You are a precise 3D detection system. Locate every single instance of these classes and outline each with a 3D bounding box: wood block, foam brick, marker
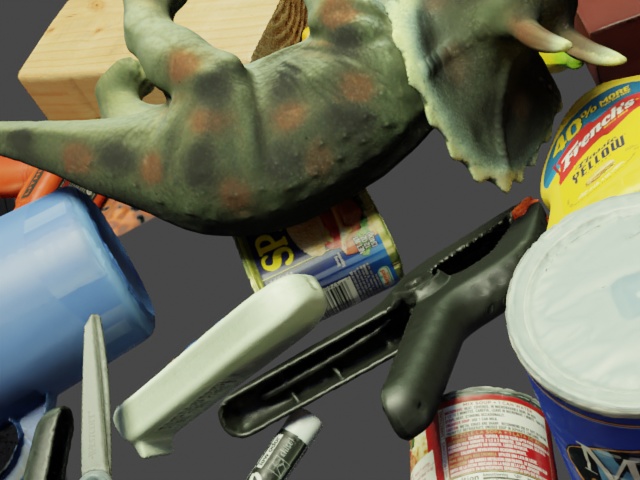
[{"bbox_3d":[-0.104,-0.123,0.786,0.206,0.090,0.090,2,52,29],"label":"wood block"},{"bbox_3d":[0.187,-0.140,0.672,0.051,0.053,0.078,-19,45,9],"label":"foam brick"},{"bbox_3d":[-0.039,0.141,0.557,0.020,0.020,0.121,17,60,38],"label":"marker"}]

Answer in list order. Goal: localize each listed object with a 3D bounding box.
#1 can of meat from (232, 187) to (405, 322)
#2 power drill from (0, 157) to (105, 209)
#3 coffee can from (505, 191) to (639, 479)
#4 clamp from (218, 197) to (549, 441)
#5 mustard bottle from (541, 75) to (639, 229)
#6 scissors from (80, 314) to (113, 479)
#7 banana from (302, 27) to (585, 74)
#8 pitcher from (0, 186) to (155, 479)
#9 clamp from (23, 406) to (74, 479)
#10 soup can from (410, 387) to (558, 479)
[{"bbox_3d":[-0.004,0.001,0.642,0.084,0.057,0.102,-25,44,1],"label":"can of meat"},{"bbox_3d":[-0.260,-0.024,0.802,0.188,0.057,0.184,6,57,31],"label":"power drill"},{"bbox_3d":[0.144,0.063,0.442,0.103,0.140,0.103,-15,45,15],"label":"coffee can"},{"bbox_3d":[0.049,0.041,0.559,0.165,0.036,0.209,-17,16,50],"label":"clamp"},{"bbox_3d":[0.161,-0.039,0.563,0.096,0.058,0.191,-43,13,26],"label":"mustard bottle"},{"bbox_3d":[-0.131,0.143,0.544,0.096,0.016,0.202,-20,68,-5],"label":"scissors"},{"bbox_3d":[0.087,-0.132,0.711,0.198,0.069,0.037,8,95,28],"label":"banana"},{"bbox_3d":[-0.223,0.077,0.649,0.242,0.149,0.145,-29,28,-4],"label":"pitcher"},{"bbox_3d":[-0.138,0.181,0.558,0.120,0.039,0.171,17,67,28],"label":"clamp"},{"bbox_3d":[0.075,0.126,0.474,0.069,0.068,0.102,-14,46,16],"label":"soup can"}]
